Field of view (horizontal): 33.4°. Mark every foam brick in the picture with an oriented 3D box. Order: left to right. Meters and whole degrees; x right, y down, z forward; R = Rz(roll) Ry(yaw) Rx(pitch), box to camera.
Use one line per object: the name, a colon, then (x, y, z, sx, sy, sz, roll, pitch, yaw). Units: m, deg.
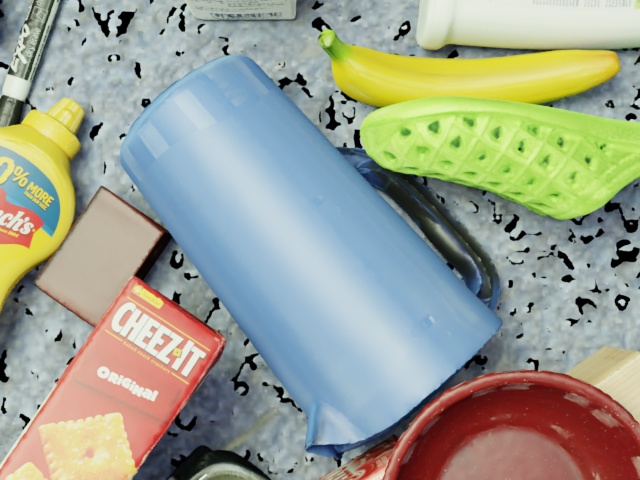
foam brick: (-0.140, 0.012, 0.699, 0.051, 0.053, 0.078, 34, 88, 2)

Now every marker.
marker: (-0.198, -0.126, 0.724, 0.020, 0.020, 0.121, 18, 87, 1)

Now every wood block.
wood block: (0.131, 0.163, 0.670, 0.206, 0.090, 0.091, -35, 87, -1)

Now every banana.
banana: (0.092, -0.106, 0.697, 0.197, 0.070, 0.037, 1, 82, -9)

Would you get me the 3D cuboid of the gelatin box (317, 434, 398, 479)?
gelatin box: (0.026, 0.156, 0.671, 0.073, 0.089, 0.030, -30, 87, -2)

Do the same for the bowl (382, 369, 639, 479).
bowl: (0.111, 0.152, 0.598, 0.162, 0.055, 0.162, 0, 86, 1)

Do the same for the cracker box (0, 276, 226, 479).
cracker box: (-0.144, 0.138, 0.613, 0.072, 0.164, 0.213, 34, 74, -4)

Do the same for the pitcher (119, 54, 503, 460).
pitcher: (-0.004, 0.001, 0.671, 0.145, 0.149, 0.243, -41, 84, 13)

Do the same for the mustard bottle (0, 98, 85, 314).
mustard bottle: (-0.214, -0.014, 0.686, 0.096, 0.058, 0.191, 38, 73, -13)

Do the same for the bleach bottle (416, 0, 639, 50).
bleach bottle: (0.194, -0.165, 0.704, 0.251, 0.068, 0.102, 6, 87, -2)
